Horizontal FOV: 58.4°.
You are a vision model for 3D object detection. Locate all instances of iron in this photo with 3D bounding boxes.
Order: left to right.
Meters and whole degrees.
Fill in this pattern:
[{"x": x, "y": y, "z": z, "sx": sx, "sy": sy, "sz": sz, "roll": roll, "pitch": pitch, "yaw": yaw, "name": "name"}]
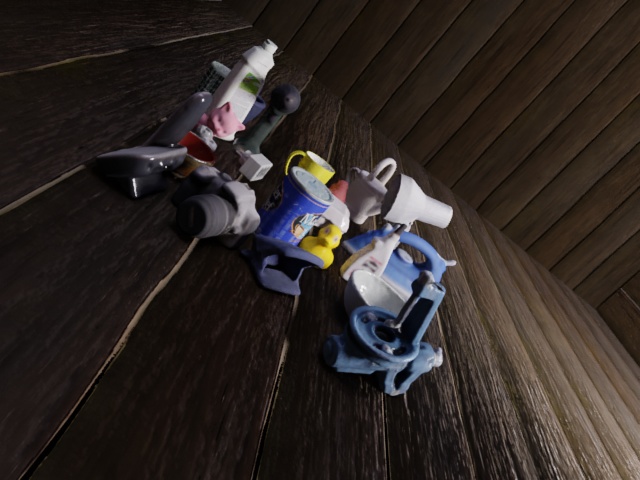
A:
[{"x": 0.193, "y": 0.037, "z": 1.366, "sx": 0.259, "sy": 0.141, "sz": 0.118, "roll": 36, "pitch": 20, "yaw": -14, "name": "iron"}]

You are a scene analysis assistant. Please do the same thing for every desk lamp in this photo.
[{"x": 0.221, "y": -0.039, "z": 1.469, "sx": 0.204, "sy": 0.213, "sz": 0.118, "roll": 35, "pitch": 20, "yaw": -16, "name": "desk lamp"}]

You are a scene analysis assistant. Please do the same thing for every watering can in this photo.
[{"x": 0.144, "y": -0.140, "z": 1.569, "sx": 0.173, "sy": 0.194, "sz": 0.101, "roll": 43, "pitch": 20, "yaw": 4, "name": "watering can"}]

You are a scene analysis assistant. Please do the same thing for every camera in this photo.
[{"x": -0.179, "y": -0.061, "z": 0.944, "sx": 0.143, "sy": 0.100, "sz": 0.137, "roll": 45, "pitch": 20, "yaw": 10, "name": "camera"}]

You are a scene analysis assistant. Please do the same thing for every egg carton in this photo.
[{"x": 0.005, "y": -0.074, "z": 1.358, "sx": 0.150, "sy": 0.069, "sz": 0.107, "roll": 37, "pitch": 20, "yaw": -11, "name": "egg carton"}]

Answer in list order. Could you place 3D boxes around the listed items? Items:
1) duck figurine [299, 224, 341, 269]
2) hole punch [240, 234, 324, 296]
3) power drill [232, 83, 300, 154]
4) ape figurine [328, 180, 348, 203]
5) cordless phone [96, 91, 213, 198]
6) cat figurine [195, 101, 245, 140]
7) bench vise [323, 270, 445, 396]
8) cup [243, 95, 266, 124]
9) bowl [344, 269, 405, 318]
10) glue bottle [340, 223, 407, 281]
[{"x": 0.011, "y": 0.004, "z": 1.181, "sx": 0.077, "sy": 0.086, "sz": 0.105, "roll": 41, "pitch": 20, "yaw": 1, "name": "duck figurine"}, {"x": -0.064, "y": 0.028, "z": 0.986, "sx": 0.109, "sy": 0.091, "sz": 0.101, "roll": 20, "pitch": 29, "yaw": -45, "name": "hole punch"}, {"x": -0.120, "y": -0.286, "z": 1.368, "sx": 0.076, "sy": 0.208, "sz": 0.229, "roll": 35, "pitch": 21, "yaw": -17, "name": "power drill"}, {"x": 0.040, "y": -0.116, "z": 1.477, "sx": 0.078, "sy": 0.092, "sz": 0.076, "roll": 31, "pitch": 22, "yaw": -27, "name": "ape figurine"}, {"x": -0.253, "y": -0.166, "z": 0.906, "sx": 0.094, "sy": 0.185, "sz": 0.148, "roll": 40, "pitch": 20, "yaw": -3, "name": "cordless phone"}, {"x": -0.233, "y": -0.262, "z": 1.243, "sx": 0.128, "sy": 0.117, "sz": 0.067, "roll": 41, "pitch": 20, "yaw": -1, "name": "cat figurine"}, {"x": 0.135, "y": 0.141, "z": 0.923, "sx": 0.208, "sy": 0.219, "sz": 0.121, "roll": 16, "pitch": 31, "yaw": -50, "name": "bench vise"}, {"x": -0.202, "y": -0.351, "z": 1.520, "sx": 0.092, "sy": 0.095, "sz": 0.118, "roll": 40, "pitch": 20, "yaw": -2, "name": "cup"}, {"x": 0.102, "y": 0.138, "z": 1.085, "sx": 0.168, "sy": 0.074, "sz": 0.167, "roll": 36, "pitch": 20, "yaw": -15, "name": "bowl"}, {"x": 0.122, "y": 0.028, "z": 1.206, "sx": 0.078, "sy": 0.173, "sz": 0.037, "roll": 32, "pitch": 22, "yaw": -25, "name": "glue bottle"}]
